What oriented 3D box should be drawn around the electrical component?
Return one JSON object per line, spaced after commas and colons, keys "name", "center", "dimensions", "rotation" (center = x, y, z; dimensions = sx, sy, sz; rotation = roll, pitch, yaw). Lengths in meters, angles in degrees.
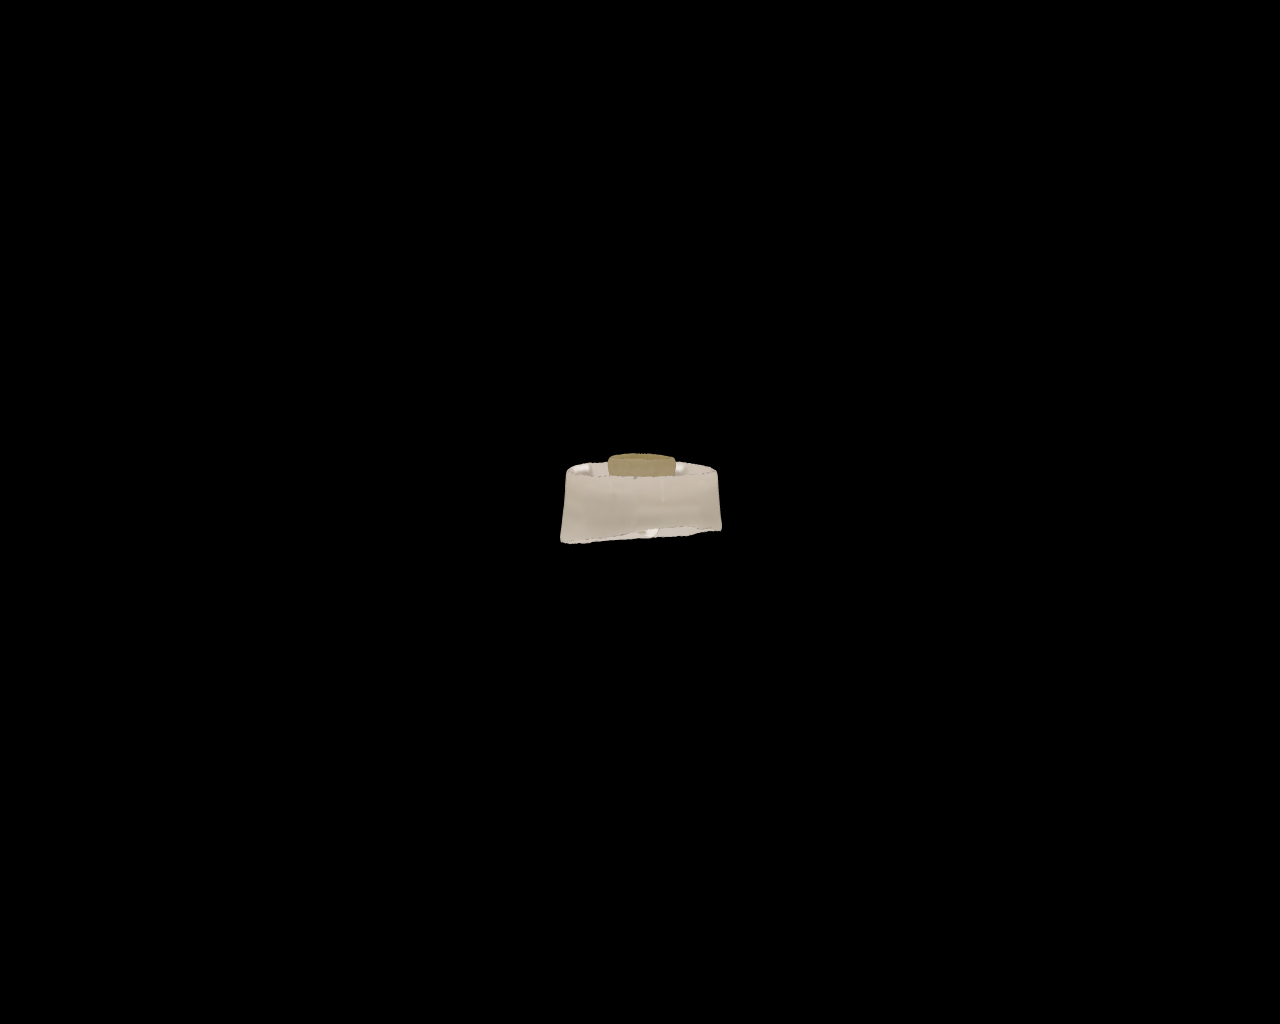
{"name": "electrical component", "center": [0.001, -0.003, 0.650], "dimensions": [0.099, 0.064, 0.099], "rotation": [0, 9, 0]}
